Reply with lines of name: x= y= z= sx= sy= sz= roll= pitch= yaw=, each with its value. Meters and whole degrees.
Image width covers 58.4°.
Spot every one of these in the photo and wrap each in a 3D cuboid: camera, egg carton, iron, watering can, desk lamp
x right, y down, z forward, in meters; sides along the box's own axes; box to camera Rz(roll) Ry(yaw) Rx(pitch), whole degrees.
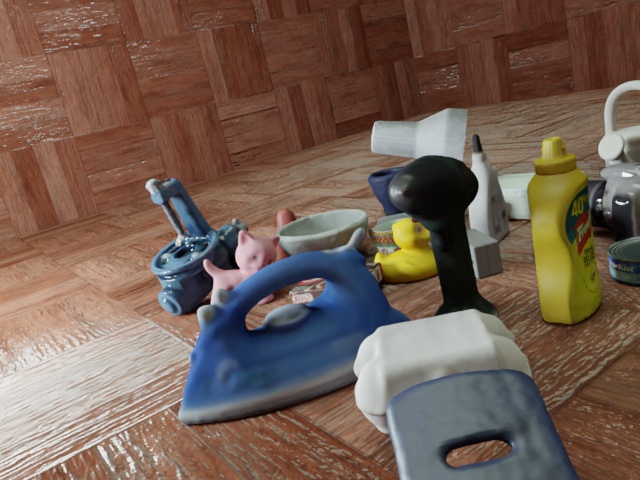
camera: x=0.436 y=-0.065 z=0.826 sx=0.143 sy=0.101 sz=0.136 roll=-21 pitch=17 yaw=-27
egg carton: x=0.104 y=0.116 z=0.509 sx=0.150 sy=0.069 sz=0.107 roll=-12 pitch=15 yaw=5
iron: x=-0.040 y=0.086 z=0.606 sx=0.259 sy=0.141 sz=0.118 roll=-18 pitch=16 yaw=-18
watering can: x=0.503 y=-0.153 z=0.908 sx=0.100 sy=0.194 sz=0.173 roll=-4 pitch=17 yaw=32
desk lamp: x=0.182 y=-0.124 z=1.049 sx=0.203 sy=0.214 sz=0.118 roll=-10 pitch=15 yaw=14

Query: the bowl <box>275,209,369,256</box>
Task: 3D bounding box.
bowl: x=0.009 y=0.004 z=1.002 sx=0.167 sy=0.075 sz=0.167 roll=-13 pitch=15 yaw=4

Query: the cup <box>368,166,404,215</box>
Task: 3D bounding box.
cup: x=0.150 y=-0.103 z=1.235 sx=0.092 sy=0.095 sz=0.117 roll=-18 pitch=15 yaw=-16

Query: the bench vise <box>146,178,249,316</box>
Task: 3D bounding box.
bench vise: x=-0.213 y=-0.009 z=0.960 sx=0.121 sy=0.220 sz=0.208 roll=-8 pitch=16 yaw=19

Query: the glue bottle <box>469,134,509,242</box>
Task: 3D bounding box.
glue bottle: x=0.259 y=-0.081 z=0.901 sx=0.037 sy=0.173 sz=0.078 roll=0 pitch=20 yaw=42

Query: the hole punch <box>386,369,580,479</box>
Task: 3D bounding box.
hole punch: x=0.104 y=0.144 z=0.362 sx=0.108 sy=0.091 sz=0.101 roll=-13 pitch=15 yaw=2

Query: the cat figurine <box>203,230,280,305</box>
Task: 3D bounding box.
cat figurine: x=-0.118 y=0.041 z=0.893 sx=0.128 sy=0.118 sz=0.067 roll=-14 pitch=15 yaw=-1

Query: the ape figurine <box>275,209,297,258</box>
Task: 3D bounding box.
ape figurine: x=-0.057 y=-0.016 z=1.099 sx=0.077 sy=0.092 sz=0.076 roll=-2 pitch=18 yaw=36

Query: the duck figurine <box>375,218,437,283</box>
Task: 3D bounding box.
duck figurine: x=0.129 y=0.011 z=0.845 sx=0.104 sy=0.086 sz=0.077 roll=-12 pitch=15 yaw=6

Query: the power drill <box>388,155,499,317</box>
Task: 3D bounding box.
power drill: x=0.136 y=0.006 z=0.615 sx=0.075 sy=0.208 sz=0.230 roll=-7 pitch=16 yaw=24
